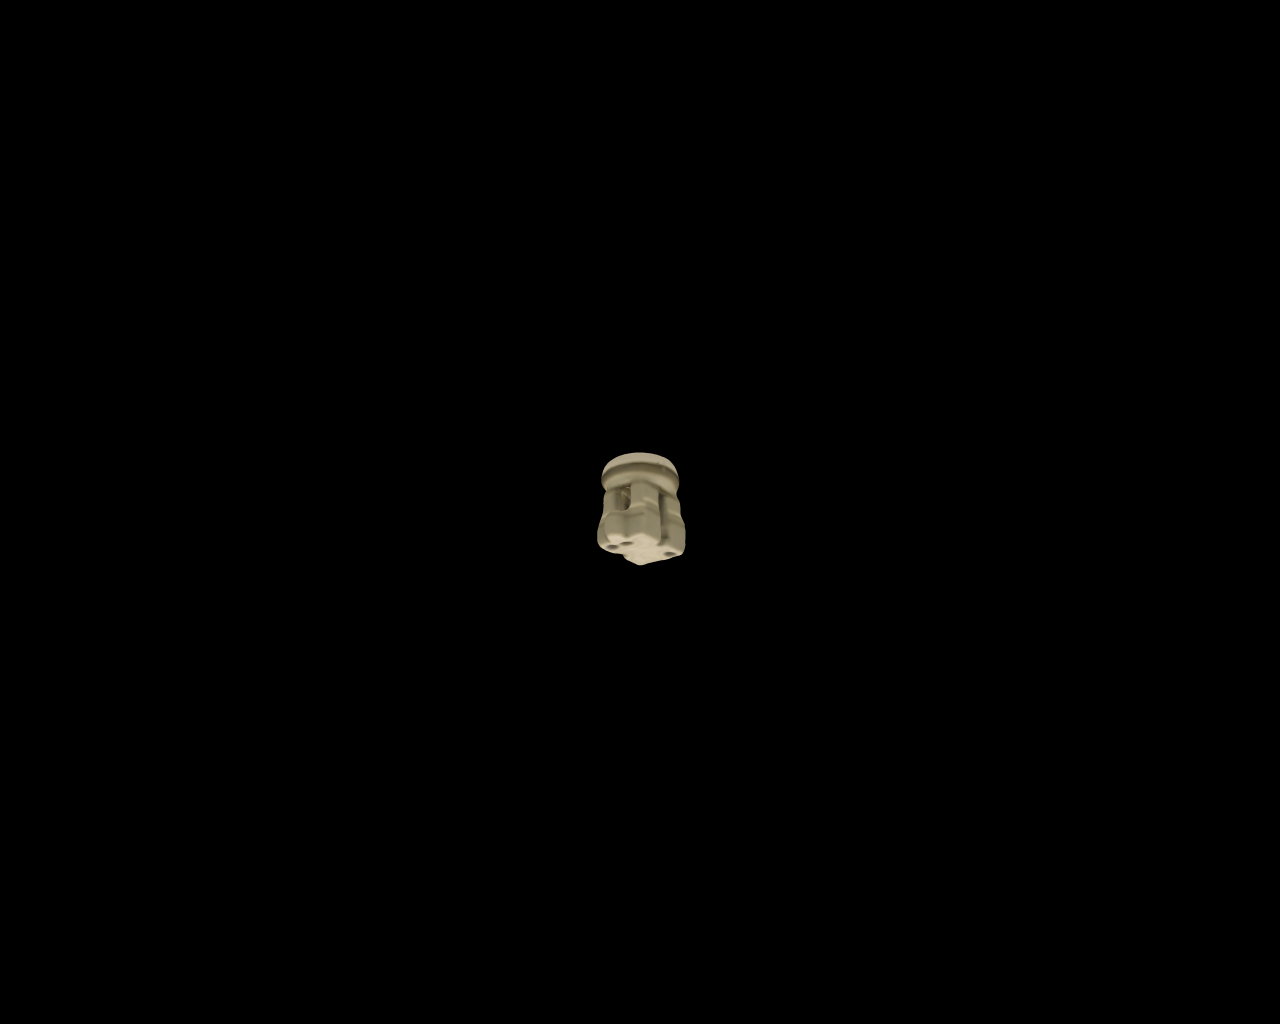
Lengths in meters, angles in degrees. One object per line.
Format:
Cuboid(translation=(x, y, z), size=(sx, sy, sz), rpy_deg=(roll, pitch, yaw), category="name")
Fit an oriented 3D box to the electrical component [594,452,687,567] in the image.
Cuboid(translation=(0.001, -0.003, 0.650), size=(0.048, 0.055, 0.066), rpy_deg=(-17, -29, 32), category="electrical component")
